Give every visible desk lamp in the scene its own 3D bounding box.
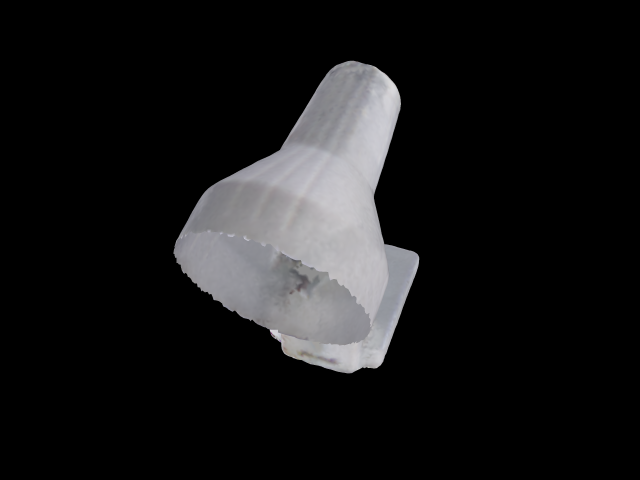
[{"bbox_3d":[0.004,0.001,0.400,0.117,0.214,0.203,15,46,15],"label":"desk lamp"}]
